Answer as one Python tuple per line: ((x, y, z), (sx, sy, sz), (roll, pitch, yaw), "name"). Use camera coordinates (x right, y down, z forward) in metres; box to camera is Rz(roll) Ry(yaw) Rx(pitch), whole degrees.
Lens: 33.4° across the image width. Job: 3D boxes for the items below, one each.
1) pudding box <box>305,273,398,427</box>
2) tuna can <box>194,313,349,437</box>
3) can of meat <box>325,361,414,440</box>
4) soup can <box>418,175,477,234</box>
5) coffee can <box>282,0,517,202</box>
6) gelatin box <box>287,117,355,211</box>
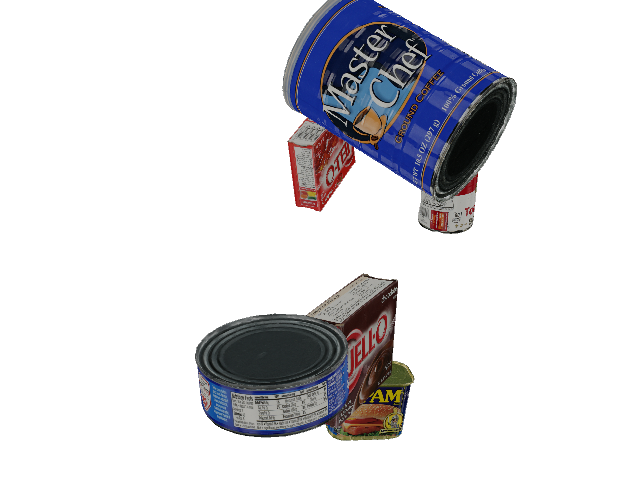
((0.024, 0.086, 0.868), (0.039, 0.090, 0.113), (12, 22, 22), "pudding box")
((-0.026, 0.075, 0.601), (0.086, 0.034, 0.086), (-3, 22, 1), "tuna can")
((0.059, 0.200, 1.331), (0.102, 0.084, 0.057), (2, 23, -15), "can of meat")
((0.150, -0.067, 1.253), (0.068, 0.102, 0.068), (1, 27, -1), "soup can")
((0.058, -0.107, 0.786), (0.140, 0.103, 0.102), (35, 14, 21), "coffee can")
((0.003, -0.083, 1.000), (0.030, 0.073, 0.089), (12, 41, 22), "gelatin box")
